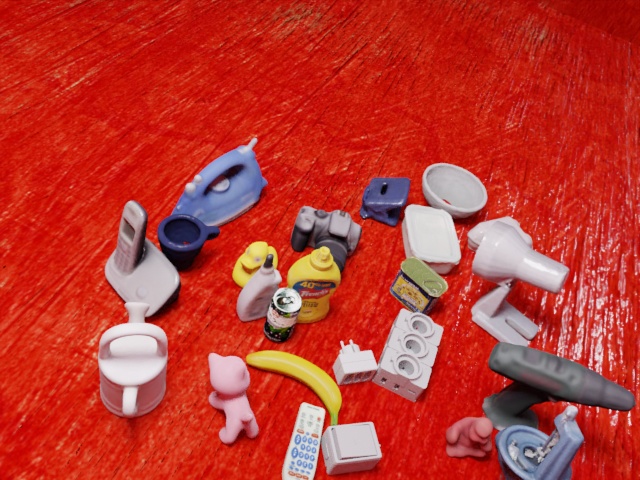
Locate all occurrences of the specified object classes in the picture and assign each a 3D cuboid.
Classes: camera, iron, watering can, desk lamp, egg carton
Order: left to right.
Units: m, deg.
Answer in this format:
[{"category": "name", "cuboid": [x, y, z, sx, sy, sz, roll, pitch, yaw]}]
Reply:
[{"category": "watering can", "cuboid": [-0.285, 0.175, 0.868, 0.101, 0.194, 0.172, -15, 56, -29]}, {"category": "iron", "cuboid": [-0.218, -0.114, 1.188, 0.118, 0.141, 0.259, 36, 48, 15]}, {"category": "camera", "cuboid": [0.011, 0.004, 1.188, 0.143, 0.101, 0.137, 17, 46, -4]}, {"category": "egg carton", "cuboid": [0.424, 0.003, 1.352, 0.151, 0.069, 0.107, -13, 55, -28]}, {"category": "desk lamp", "cuboid": [0.391, 0.090, 1.163, 0.203, 0.213, 0.118, 39, 49, 17]}]

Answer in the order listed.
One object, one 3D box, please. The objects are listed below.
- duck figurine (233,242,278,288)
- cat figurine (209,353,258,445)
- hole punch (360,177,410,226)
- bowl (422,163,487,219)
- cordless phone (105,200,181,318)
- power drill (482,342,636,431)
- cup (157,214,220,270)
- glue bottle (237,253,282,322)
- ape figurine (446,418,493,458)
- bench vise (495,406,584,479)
[{"category": "duck figurine", "cuboid": [-0.122, 0.037, 1.123, 0.077, 0.086, 0.105, 37, 48, 16]}, {"category": "cat figurine", "cuboid": [-0.136, 0.242, 0.912, 0.067, 0.118, 0.127, -12, 54, -27]}, {"category": "hole punch", "cuboid": [0.152, -0.101, 1.338, 0.101, 0.091, 0.109, 20, 46, -1]}, {"category": "bowl", "cuboid": [0.321, -0.108, 1.414, 0.167, 0.075, 0.167, 10, 47, -10]}, {"category": "cordless phone", "cuboid": [-0.305, 0.032, 0.997, 0.147, 0.185, 0.094, 40, 49, 18]}, {"category": "power drill", "cuboid": [0.387, 0.272, 1.001, 0.229, 0.208, 0.076, 26, 46, 5]}, {"category": "cup", "cuboid": [-0.253, 0.010, 1.097, 0.118, 0.095, 0.091, -8, 52, -25]}, {"category": "glue bottle", "cuboid": [-0.102, 0.082, 1.030, 0.078, 0.173, 0.037, -11, 53, -26]}, {"category": "ape figurine", "cuboid": [0.264, 0.334, 0.984, 0.077, 0.092, 0.076, 35, 48, 13]}, {"category": "bench vise", "cuboid": [0.364, 0.369, 0.898, 0.122, 0.220, 0.207, -4, 51, -21]}]
